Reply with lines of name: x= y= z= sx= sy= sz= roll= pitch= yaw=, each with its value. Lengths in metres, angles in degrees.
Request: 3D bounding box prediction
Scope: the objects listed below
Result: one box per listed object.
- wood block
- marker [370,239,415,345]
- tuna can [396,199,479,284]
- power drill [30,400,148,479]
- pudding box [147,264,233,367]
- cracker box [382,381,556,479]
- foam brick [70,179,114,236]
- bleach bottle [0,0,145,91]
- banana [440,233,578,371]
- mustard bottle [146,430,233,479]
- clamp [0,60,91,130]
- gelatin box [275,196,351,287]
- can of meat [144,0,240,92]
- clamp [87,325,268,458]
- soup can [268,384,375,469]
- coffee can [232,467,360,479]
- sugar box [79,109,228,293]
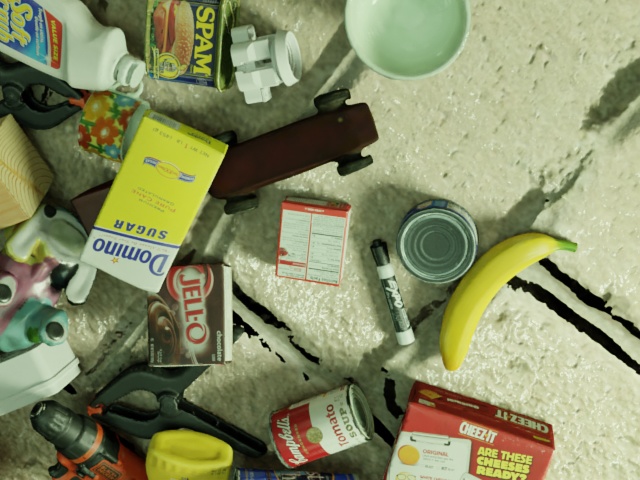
wood block: x=-0.412 y=-0.047 z=1.174 sx=0.206 sy=0.090 sz=0.090 roll=-19 pitch=120 yaw=19
marker: x=0.078 y=0.056 z=1.159 sx=0.020 sy=0.020 sz=0.121 roll=-14 pitch=104 yaw=15
tuna can: x=0.123 y=0.002 z=1.124 sx=0.086 sy=0.033 sz=0.086 roll=3 pitch=108 yaw=10
power drill: x=-0.318 y=0.277 z=1.246 sx=0.188 sy=0.057 sz=0.184 roll=-34 pitch=127 yaw=13
pudding box: x=-0.144 y=0.083 z=1.185 sx=0.090 sy=0.039 sz=0.113 roll=-3 pitch=87 yaw=14
cracker box: x=0.149 y=0.283 z=1.189 sx=0.164 sy=0.072 sz=0.214 roll=18 pitch=109 yaw=5
foam brick: x=-0.229 y=-0.024 z=1.179 sx=0.051 sy=0.053 sz=0.078 roll=-20 pitch=103 yaw=17
bleach bottle: x=-0.291 y=-0.232 z=1.102 sx=0.251 sy=0.068 sz=0.103 roll=28 pitch=113 yaw=10
banana: x=0.180 y=0.056 z=1.128 sx=0.069 sy=0.037 sz=0.198 roll=42 pitch=110 yaw=-1
mustard bottle: x=-0.161 y=0.310 z=1.254 sx=0.096 sy=0.058 sz=0.192 roll=9 pitch=125 yaw=-3
clamp: x=-0.336 y=-0.170 z=1.159 sx=0.171 sy=0.039 sz=0.120 roll=-2 pitch=121 yaw=7
gelatin box: x=-0.008 y=0.002 z=1.154 sx=0.073 sy=0.030 sz=0.089 roll=8 pitch=109 yaw=7
can of meat: x=-0.132 y=-0.210 z=1.099 sx=0.084 sy=0.057 sz=0.102 roll=10 pitch=109 yaw=11
clamp: x=-0.168 y=0.175 z=1.238 sx=0.210 sy=0.036 sz=0.164 roll=0 pitch=107 yaw=8
soup can: x=0.002 y=0.209 z=1.197 sx=0.102 sy=0.068 sz=0.068 roll=-22 pitch=102 yaw=16
coffee can: x=-0.029 y=0.311 z=1.199 sx=0.140 sy=0.103 sz=0.103 roll=5 pitch=109 yaw=-8
sugar box: x=-0.175 y=-0.038 z=1.114 sx=0.093 sy=0.048 sz=0.176 roll=25 pitch=107 yaw=-7
